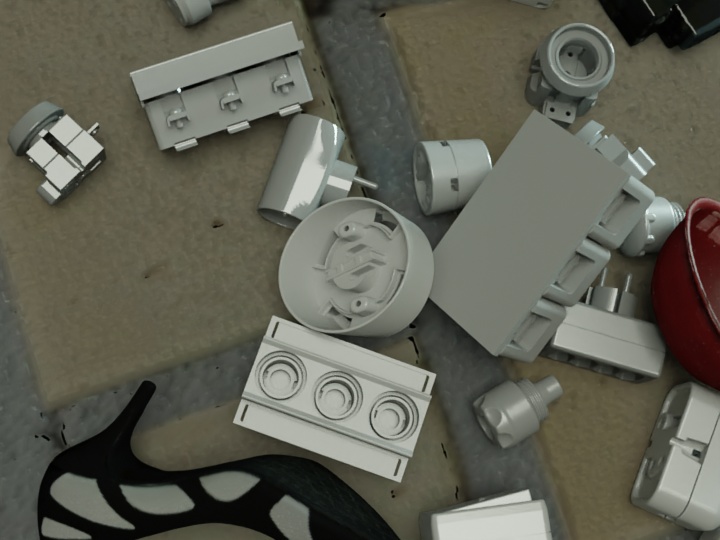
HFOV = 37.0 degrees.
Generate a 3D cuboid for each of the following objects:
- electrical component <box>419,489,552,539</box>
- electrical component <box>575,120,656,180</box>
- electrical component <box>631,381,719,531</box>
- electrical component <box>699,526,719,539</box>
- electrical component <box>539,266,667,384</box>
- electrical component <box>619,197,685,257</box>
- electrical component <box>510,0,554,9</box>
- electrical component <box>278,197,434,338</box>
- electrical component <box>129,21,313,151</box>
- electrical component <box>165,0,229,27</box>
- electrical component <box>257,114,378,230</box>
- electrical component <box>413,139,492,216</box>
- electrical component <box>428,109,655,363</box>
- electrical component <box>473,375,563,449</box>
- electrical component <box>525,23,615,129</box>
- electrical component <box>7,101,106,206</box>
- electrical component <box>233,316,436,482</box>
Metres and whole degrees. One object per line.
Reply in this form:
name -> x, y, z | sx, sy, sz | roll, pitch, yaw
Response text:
electrical component -> 0.080, 0.187, 0.746 | 0.096, 0.061, 0.061 | -6, 79, -7
electrical component -> 0.174, -0.075, 0.813 | 0.078, 0.058, 0.057 | -41, 87, -11
electrical component -> 0.244, 0.136, 0.776 | 0.059, 0.053, 0.095 | 24, 77, 0
electrical component -> 0.288, 0.214, 0.759 | 0.099, 0.064, 0.099 | 1, 78, -5
electrical component -> 0.183, 0.035, 0.795 | 0.083, 0.047, 0.075 | 16, 77, -2
electrical component -> 0.227, -0.034, 0.816 | 0.062, 0.048, 0.048 | -1, 78, -16
electrical component -> 0.127, -0.254, 0.817 | 0.078, 0.113, 0.057 | 15, 80, -2
electrical component -> 0.000, 0.000, 0.760 | 0.099, 0.064, 0.099 | -13, 69, 37
electrical component -> -0.101, -0.134, 0.794 | 0.121, 0.079, 0.063 | -20, 103, -9
electrical component -> -0.120, -0.217, 0.821 | 0.055, 0.045, 0.045 | -33, 83, -10
electrical component -> -0.027, -0.066, 0.799 | 0.079, 0.043, 0.077 | 19, 77, -1
electrical component -> 0.069, -0.071, 0.804 | 0.047, 0.055, 0.055 | -8, 79, -11
electrical component -> 0.122, -0.021, 0.756 | 0.089, 0.062, 0.150 | 43, 104, 35
electrical component -> 0.117, 0.098, 0.778 | 0.062, 0.043, 0.043 | -29, 82, -12
electrical component -> 0.162, -0.154, 0.828 | 0.058, 0.057, 0.078 | 14, 77, -2
electrical component -> -0.222, -0.089, 0.785 | 0.055, 0.048, 0.066 | 44, 78, -3
electrical component -> -0.018, 0.091, 0.757 | 0.121, 0.063, 0.078 | 20, 77, -1
